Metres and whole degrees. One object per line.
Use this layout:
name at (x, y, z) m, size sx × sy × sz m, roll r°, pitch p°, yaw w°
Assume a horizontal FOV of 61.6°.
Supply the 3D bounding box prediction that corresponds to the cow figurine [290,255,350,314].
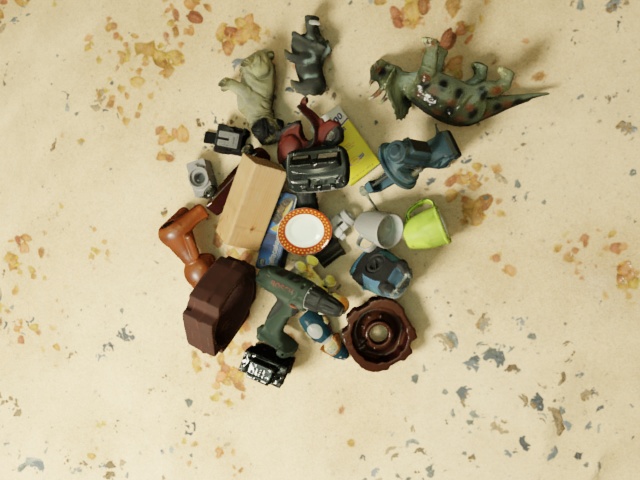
cow figurine at (-0.007, 0.124, 1.306) m, size 0.167 × 0.068 × 0.098 m, roll 49°, pitch 139°, yaw 5°

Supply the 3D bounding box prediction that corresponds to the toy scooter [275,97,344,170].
toy scooter at (-0.040, -0.254, 1.265) m, size 0.184 × 0.075 × 0.135 m, roll -27°, pitch 92°, yaw 27°

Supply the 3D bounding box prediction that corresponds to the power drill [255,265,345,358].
power drill at (-0.065, 0.176, 1.259) m, size 0.232 × 0.086 × 0.207 m, roll 31°, pitch 126°, yaw 20°

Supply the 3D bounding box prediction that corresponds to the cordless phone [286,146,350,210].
cordless phone at (0.001, -0.120, 1.237) m, size 0.147 × 0.089 × 0.184 m, roll -5°, pitch 125°, yaw 8°

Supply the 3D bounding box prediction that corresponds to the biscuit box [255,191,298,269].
biscuit box at (-0.100, -0.020, 1.325) m, size 0.059 × 0.063 × 0.202 m, roll 16°, pitch 94°, yaw 10°

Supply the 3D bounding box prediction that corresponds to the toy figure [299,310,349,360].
toy figure at (0.012, 0.238, 1.318) m, size 0.154 × 0.058 × 0.064 m, roll 48°, pitch 137°, yaw 4°

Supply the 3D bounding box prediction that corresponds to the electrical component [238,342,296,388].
electrical component at (-0.129, 0.302, 1.303) m, size 0.115 × 0.134 × 0.058 m, roll 20°, pitch 95°, yaw 6°

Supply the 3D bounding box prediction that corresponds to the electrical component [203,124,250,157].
electrical component at (-0.240, -0.253, 1.350) m, size 0.119 × 0.048 × 0.074 m, roll 15°, pitch 93°, yaw 7°

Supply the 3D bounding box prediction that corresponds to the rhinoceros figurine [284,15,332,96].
rhinoceros figurine at (-0.027, -0.442, 1.296) m, size 0.112 × 0.073 × 0.190 m, roll -4°, pitch 91°, yaw 11°

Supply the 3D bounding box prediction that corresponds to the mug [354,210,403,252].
mug at (0.126, -0.020, 1.262) m, size 0.080 × 0.107 × 0.109 m, roll 40°, pitch 81°, yaw -33°

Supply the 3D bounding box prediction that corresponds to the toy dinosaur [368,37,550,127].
toy dinosaur at (0.300, -0.330, 1.229) m, size 0.405 × 0.131 × 0.192 m, roll 24°, pitch 108°, yaw 4°

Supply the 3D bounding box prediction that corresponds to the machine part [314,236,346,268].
machine part at (-0.003, -0.004, 1.322) m, size 0.084 × 0.039 × 0.139 m, roll -34°, pitch 88°, yaw 14°

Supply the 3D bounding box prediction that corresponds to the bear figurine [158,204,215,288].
bear figurine at (-0.310, 0.025, 1.347) m, size 0.132 × 0.120 × 0.195 m, roll -49°, pitch 115°, yaw -33°

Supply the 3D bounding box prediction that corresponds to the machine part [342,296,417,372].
machine part at (0.139, 0.223, 1.285) m, size 0.179 × 0.056 × 0.179 m, roll 0°, pitch 93°, yaw 0°

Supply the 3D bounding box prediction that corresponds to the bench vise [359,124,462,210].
bench vise at (0.194, -0.167, 1.235) m, size 0.240 × 0.223 × 0.129 m, roll -34°, pitch 80°, yaw 39°

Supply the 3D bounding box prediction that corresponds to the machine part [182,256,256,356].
machine part at (-0.234, 0.153, 1.266) m, size 0.087 × 0.200 × 0.201 m, roll 23°, pitch 51°, yaw 14°

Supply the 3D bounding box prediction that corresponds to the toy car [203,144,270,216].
toy car at (-0.203, -0.147, 1.328) m, size 0.202 × 0.053 × 0.089 m, roll -47°, pitch 129°, yaw 5°

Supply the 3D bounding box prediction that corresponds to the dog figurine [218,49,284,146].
dog figurine at (-0.132, -0.347, 1.315) m, size 0.172 × 0.121 × 0.190 m, roll -41°, pitch 99°, yaw 11°

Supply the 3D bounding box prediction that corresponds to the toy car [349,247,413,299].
toy car at (0.157, 0.086, 1.261) m, size 0.162 × 0.102 × 0.109 m, roll 26°, pitch 75°, yaw 48°
